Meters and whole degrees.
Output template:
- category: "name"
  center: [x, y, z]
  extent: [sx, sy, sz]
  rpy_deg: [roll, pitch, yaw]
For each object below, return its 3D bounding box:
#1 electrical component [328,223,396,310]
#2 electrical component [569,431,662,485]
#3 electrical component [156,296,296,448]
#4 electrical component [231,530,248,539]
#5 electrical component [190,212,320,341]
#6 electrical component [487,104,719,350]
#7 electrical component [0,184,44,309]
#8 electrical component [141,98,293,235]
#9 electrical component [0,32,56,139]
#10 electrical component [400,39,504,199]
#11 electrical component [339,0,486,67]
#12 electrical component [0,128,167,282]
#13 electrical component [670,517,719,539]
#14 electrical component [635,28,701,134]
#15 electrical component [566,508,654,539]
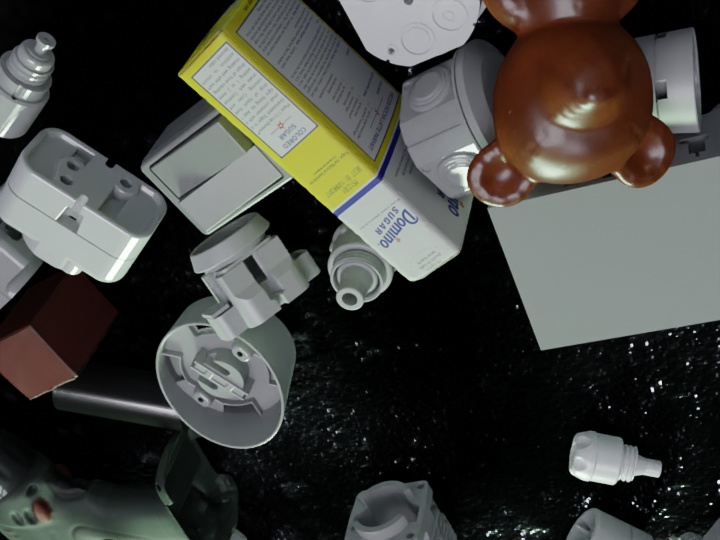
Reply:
- category: "electrical component"
  center: [0.000, 0.000, 0.684]
  extent: [0.048, 0.062, 0.048]
  rpy_deg: [7, 127, 10]
- category: "electrical component"
  center: [0.180, 0.134, 0.754]
  extent: [0.061, 0.035, 0.035]
  rpy_deg: [10, 127, 3]
- category: "electrical component"
  center: [-0.094, 0.070, 0.757]
  extent: [0.099, 0.064, 0.099]
  rpy_deg: [7, 127, 9]
- category: "electrical component"
  center: [-0.120, 0.248, 0.900]
  extent: [0.045, 0.055, 0.045]
  rpy_deg: [7, 127, 9]
- category: "electrical component"
  center: [-0.074, 0.000, 0.699]
  extent: [0.057, 0.078, 0.058]
  rpy_deg: [57, 160, -14]
- category: "electrical component"
  center: [0.181, -0.028, 0.618]
  extent: [0.186, 0.060, 0.105]
  rpy_deg: [-12, 122, 22]
- category: "electrical component"
  center: [-0.260, -0.007, 0.752]
  extent: [0.056, 0.050, 0.089]
  rpy_deg: [44, 124, -16]
- category: "electrical component"
  center: [-0.086, -0.068, 0.656]
  extent: [0.096, 0.061, 0.061]
  rpy_deg: [-30, 113, 31]
- category: "electrical component"
  center: [-0.211, -0.116, 0.666]
  extent: [0.040, 0.040, 0.078]
  rpy_deg: [37, 126, -14]
- category: "electrical component"
  center: [0.062, -0.082, 0.597]
  extent: [0.051, 0.080, 0.080]
  rpy_deg: [-21, 118, 33]
- category: "electrical component"
  center: [0.030, -0.152, 0.571]
  extent: [0.080, 0.051, 0.080]
  rpy_deg: [7, 127, 9]
- category: "electrical component"
  center: [-0.185, -0.039, 0.707]
  extent: [0.095, 0.053, 0.059]
  rpy_deg: [33, 126, -11]
- category: "electrical component"
  center: [0.249, 0.213, 0.776]
  extent: [0.076, 0.083, 0.047]
  rpy_deg: [16, 141, 54]
- category: "electrical component"
  center: [0.157, -0.099, 0.577]
  extent: [0.047, 0.055, 0.055]
  rpy_deg: [-3, 125, 21]
- category: "electrical component"
  center: [0.182, 0.209, 0.796]
  extent: [0.047, 0.055, 0.055]
  rpy_deg: [30, 127, -3]
